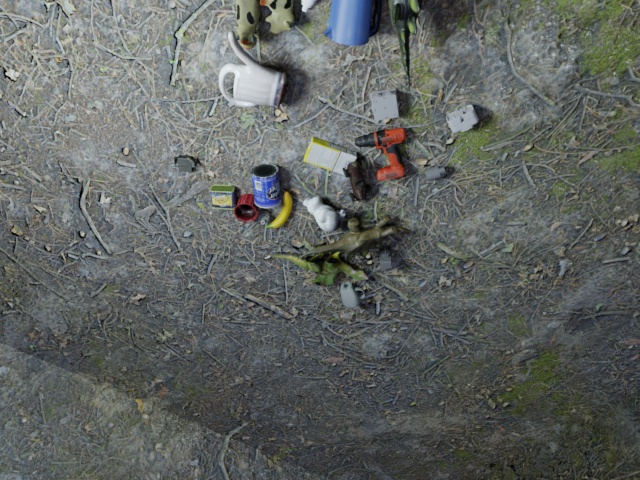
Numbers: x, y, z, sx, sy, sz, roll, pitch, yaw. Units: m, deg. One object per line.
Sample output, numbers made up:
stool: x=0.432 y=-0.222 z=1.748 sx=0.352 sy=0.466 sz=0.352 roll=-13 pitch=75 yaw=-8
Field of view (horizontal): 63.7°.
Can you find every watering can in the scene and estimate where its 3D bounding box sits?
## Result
watering can: x=-0.211 y=-0.526 z=1.659 sx=0.224 sy=0.106 sz=0.342 roll=9 pitch=-21 yaw=-10

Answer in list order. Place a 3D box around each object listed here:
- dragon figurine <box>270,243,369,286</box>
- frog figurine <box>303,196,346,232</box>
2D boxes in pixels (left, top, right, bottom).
dragon figurine: x=0.003 y=0.129 z=2.202 sx=0.410 sy=0.125 sz=0.237 roll=2 pitch=-44 yaw=5
frog figurine: x=0.006 y=-0.101 z=1.999 sx=0.159 sy=0.121 sz=0.139 roll=17 pitch=13 yaw=-10
